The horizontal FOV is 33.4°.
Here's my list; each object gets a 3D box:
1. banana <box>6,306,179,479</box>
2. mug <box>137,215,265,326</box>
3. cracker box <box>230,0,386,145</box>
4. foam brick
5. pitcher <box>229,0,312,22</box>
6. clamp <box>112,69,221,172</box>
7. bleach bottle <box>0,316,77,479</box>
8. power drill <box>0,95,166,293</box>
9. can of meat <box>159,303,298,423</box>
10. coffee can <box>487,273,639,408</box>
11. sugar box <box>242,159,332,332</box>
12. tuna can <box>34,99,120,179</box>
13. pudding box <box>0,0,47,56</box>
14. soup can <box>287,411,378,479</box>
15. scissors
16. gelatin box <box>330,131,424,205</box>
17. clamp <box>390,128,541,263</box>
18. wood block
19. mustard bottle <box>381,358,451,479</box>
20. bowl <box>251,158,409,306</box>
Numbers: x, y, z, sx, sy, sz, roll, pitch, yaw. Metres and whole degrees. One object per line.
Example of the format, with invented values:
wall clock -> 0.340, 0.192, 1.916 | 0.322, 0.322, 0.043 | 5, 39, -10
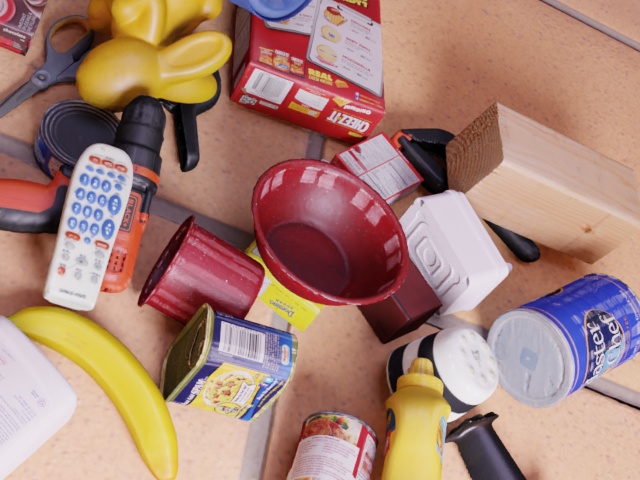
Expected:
banana -> -0.179, 0.113, 0.870 | 0.198, 0.037, 0.069 | 39, 64, 3
mug -> -0.102, 0.033, 0.949 | 0.081, 0.093, 0.117 | 32, 18, -13
cracker box -> -0.014, -0.223, 1.210 | 0.164, 0.072, 0.213 | 17, 48, -20
foam brick -> 0.071, 0.054, 1.057 | 0.051, 0.053, 0.078 | -20, 69, -40
pitcher -> -0.121, -0.332, 1.135 | 0.243, 0.149, 0.145 | 30, 73, 32
clamp -> -0.159, -0.151, 1.087 | 0.120, 0.039, 0.171 | 29, 43, -14
bleach bottle -> -0.292, 0.160, 0.743 | 0.102, 0.068, 0.250 | 44, 47, 7
power drill -> -0.232, -0.061, 0.923 | 0.187, 0.057, 0.184 | 16, 71, -17
can of meat -> -0.077, 0.106, 0.891 | 0.083, 0.102, 0.057 | 19, 49, -21
coffee can -> 0.255, 0.101, 1.097 | 0.140, 0.103, 0.103 | -18, 67, -40
sugar box -> -0.007, 0.002, 1.055 | 0.093, 0.048, 0.176 | 38, 42, 0
tuna can -> -0.223, -0.089, 1.000 | 0.086, 0.034, 0.086 | 17, 49, -20
pudding box -> -0.318, -0.245, 1.061 | 0.090, 0.039, 0.113 | 20, 48, -17
soup can -> 0.005, 0.203, 0.887 | 0.068, 0.069, 0.102 | 28, 46, -10
scissors -> -0.252, -0.151, 1.044 | 0.096, 0.016, 0.201 | 26, 46, -11
gelatin box -> 0.059, -0.072, 1.164 | 0.089, 0.030, 0.073 | -29, 76, -43
clamp -> 0.173, -0.080, 1.236 | 0.210, 0.036, 0.164 | 29, 45, -13
wood block -> 0.249, -0.059, 1.185 | 0.205, 0.091, 0.090 | 22, 49, -26
mustard bottle -> 0.079, 0.189, 0.906 | 0.058, 0.096, 0.191 | 5, 58, 8
bowl -> 0.000, 0.004, 0.983 | 0.162, 0.055, 0.162 | 18, 48, -21
